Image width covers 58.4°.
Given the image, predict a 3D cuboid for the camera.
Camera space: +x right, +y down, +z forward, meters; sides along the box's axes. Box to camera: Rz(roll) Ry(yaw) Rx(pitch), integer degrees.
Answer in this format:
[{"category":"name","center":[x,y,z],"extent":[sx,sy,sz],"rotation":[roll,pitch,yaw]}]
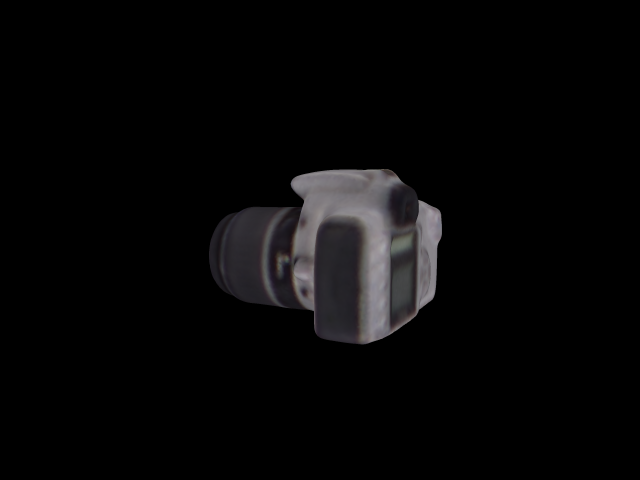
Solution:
[{"category":"camera","center":[0.004,0.001,0.400],"extent":[0.136,0.101,0.143],"rotation":[3,7,26]}]
